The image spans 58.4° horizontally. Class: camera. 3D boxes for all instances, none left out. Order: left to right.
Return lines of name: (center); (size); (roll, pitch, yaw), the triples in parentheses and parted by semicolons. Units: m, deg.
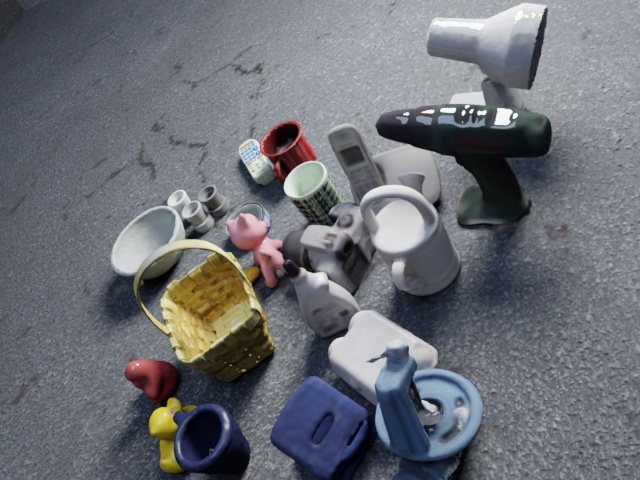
camera: (0.009, 0.003, 0.929); (0.136, 0.101, 0.143); (10, 61, 37)

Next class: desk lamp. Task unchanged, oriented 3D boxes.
desk lamp: (0.265, -0.264, 0.905); (0.202, 0.214, 0.118); (5, 58, 35)

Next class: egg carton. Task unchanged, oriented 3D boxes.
egg carton: (0.082, 0.163, 0.775); (0.149, 0.070, 0.107); (28, 73, 43)

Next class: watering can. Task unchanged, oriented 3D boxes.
watering can: (0.121, -0.018, 0.808); (0.100, 0.195, 0.172); (-23, 46, 14)

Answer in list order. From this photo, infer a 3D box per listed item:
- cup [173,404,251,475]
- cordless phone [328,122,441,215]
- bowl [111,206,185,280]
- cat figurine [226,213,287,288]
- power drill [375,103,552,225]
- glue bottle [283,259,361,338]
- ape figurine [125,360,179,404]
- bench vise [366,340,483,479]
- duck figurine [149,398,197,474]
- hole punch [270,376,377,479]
cup: (-0.150, 0.284, 0.804); (0.117, 0.095, 0.092); (18, 66, 40)
cordless phone: (0.103, -0.122, 0.912); (0.147, 0.186, 0.094); (-19, 47, 19)
bowl: (-0.331, 0.018, 1.151); (0.167, 0.075, 0.167); (-17, 48, 20)
cat figurine: (-0.110, 0.004, 0.991); (0.067, 0.118, 0.127); (-39, 44, -1)
power drill: (0.214, -0.111, 0.815); (0.228, 0.209, 0.076); (-1, 55, 32)
glue bottle: (-0.006, 0.078, 0.825); (0.078, 0.174, 0.037); (-28, 45, 10)
ape figurine: (-0.282, 0.225, 0.938); (0.076, 0.092, 0.077); (-33, 44, 5)
bench vise: (0.110, 0.213, 0.608); (0.121, 0.220, 0.207); (-13, 49, 24)
duck figurine: (-0.220, 0.287, 0.852); (0.077, 0.086, 0.104); (-7, 52, 28)
hole punch: (0.008, 0.245, 0.739); (0.100, 0.091, 0.109); (19, 67, 41)
